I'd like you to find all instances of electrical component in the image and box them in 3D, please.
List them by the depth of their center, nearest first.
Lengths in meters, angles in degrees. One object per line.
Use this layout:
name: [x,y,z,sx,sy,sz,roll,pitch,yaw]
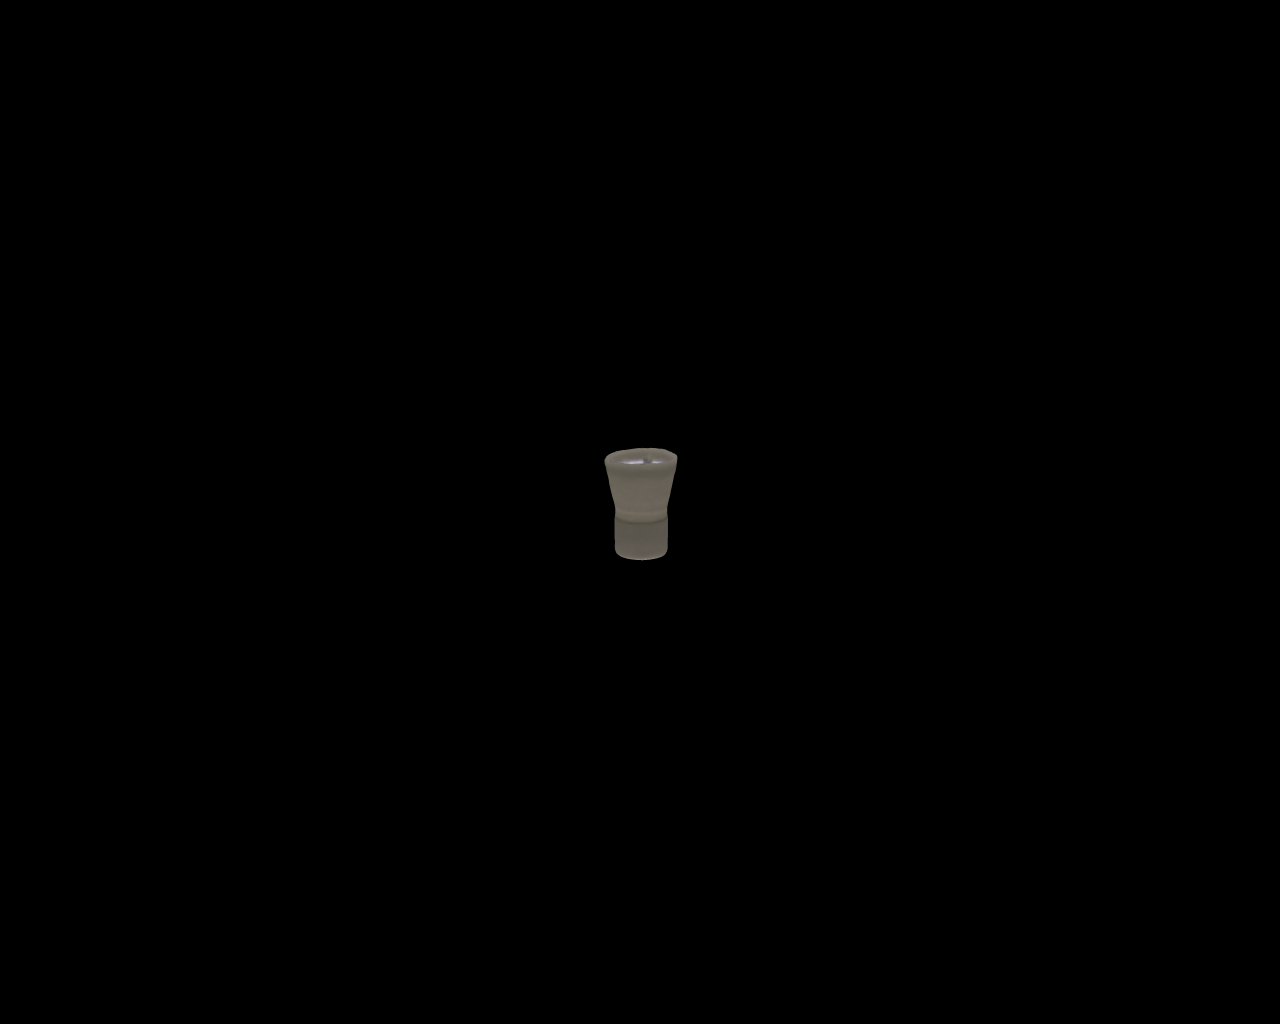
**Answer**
electrical component: [0.001,-0.003,0.650,0.044,0.065,0.044,0,16,0]
